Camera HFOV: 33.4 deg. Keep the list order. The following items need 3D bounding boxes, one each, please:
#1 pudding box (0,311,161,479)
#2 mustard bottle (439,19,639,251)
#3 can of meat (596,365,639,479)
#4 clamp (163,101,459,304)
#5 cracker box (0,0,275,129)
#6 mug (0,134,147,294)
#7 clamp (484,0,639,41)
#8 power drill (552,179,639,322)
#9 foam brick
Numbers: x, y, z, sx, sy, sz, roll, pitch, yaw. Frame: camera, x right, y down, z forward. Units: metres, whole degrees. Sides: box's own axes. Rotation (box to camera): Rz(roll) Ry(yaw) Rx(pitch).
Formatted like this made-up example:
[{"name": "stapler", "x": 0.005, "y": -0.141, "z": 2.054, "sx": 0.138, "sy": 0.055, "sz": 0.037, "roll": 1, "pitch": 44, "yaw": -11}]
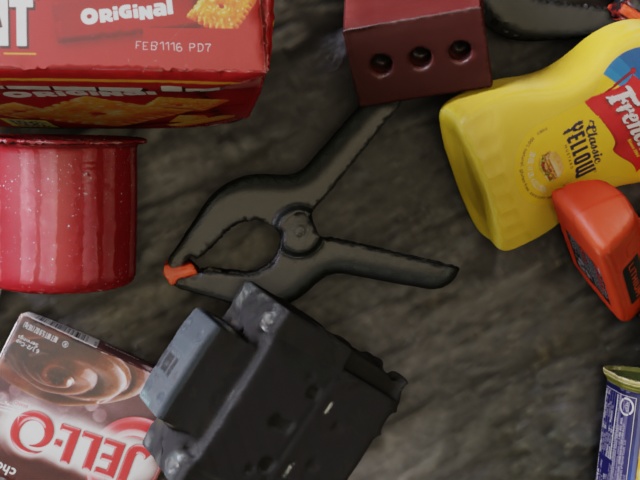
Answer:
[{"name": "pudding box", "x": -0.139, "y": 0.103, "z": 0.616, "sx": 0.113, "sy": 0.039, "sz": 0.090, "roll": 26, "pitch": 90, "yaw": -7}, {"name": "mustard bottle", "x": 0.170, "y": -0.074, "z": 0.626, "sx": 0.191, "sy": 0.058, "sz": 0.096, "roll": -26, "pitch": 116, "yaw": -5}, {"name": "can of meat", "x": 0.220, "y": 0.124, "z": 0.644, "sx": 0.102, "sy": 0.057, "sz": 0.084, "roll": 5, "pitch": 94, "yaw": -5}, {"name": "clamp", "x": -0.004, "y": 0.001, "z": 0.626, "sx": 0.171, "sy": 0.039, "sz": 0.120, "roll": -28, "pitch": 89, "yaw": 0}, {"name": "cracker box", "x": -0.110, "y": -0.097, "z": 0.522, "sx": 0.164, "sy": 0.214, "sz": 0.072, "roll": -1, "pitch": 92, "yaw": -6}, {"name": "mug", "x": -0.153, "y": -0.017, "z": 0.592, "sx": 0.117, "sy": 0.093, "sz": 0.081, "roll": 5, "pitch": 98, "yaw": 25}, {"name": "clamp", "x": 0.094, "y": -0.173, "z": 0.628, "sx": 0.210, "sy": 0.036, "sz": 0.164, "roll": 35, "pitch": 98, "yaw": -10}, {"name": "power drill", "x": 0.224, "y": -0.044, "z": 0.591, "sx": 0.187, "sy": 0.184, "sz": 0.057, "roll": -32, "pitch": 53, "yaw": 2}, {"name": "foam brick", "x": 0.056, "y": -0.114, "z": 0.602, "sx": 0.078, "sy": 0.051, "sz": 0.053, "roll": -9, "pitch": 128, "yaw": 10}]
